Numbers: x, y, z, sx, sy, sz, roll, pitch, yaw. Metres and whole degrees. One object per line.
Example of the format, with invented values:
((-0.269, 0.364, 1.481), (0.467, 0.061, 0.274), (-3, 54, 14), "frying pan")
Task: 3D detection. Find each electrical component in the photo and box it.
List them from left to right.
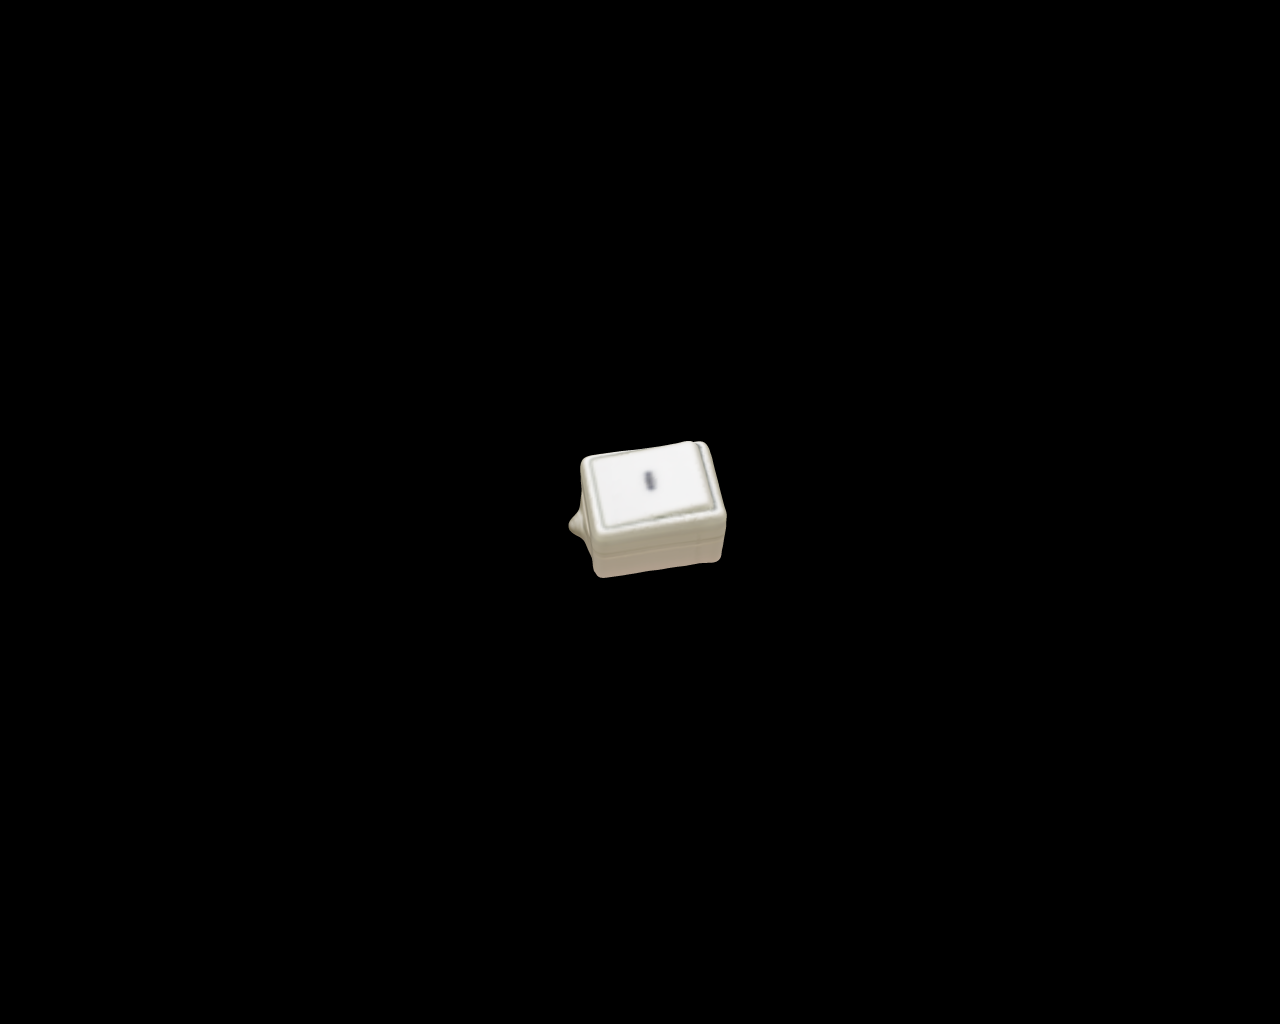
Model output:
((0.001, -0.003, 0.650), (0.096, 0.062, 0.061), (-8, -33, -5), "electrical component")
